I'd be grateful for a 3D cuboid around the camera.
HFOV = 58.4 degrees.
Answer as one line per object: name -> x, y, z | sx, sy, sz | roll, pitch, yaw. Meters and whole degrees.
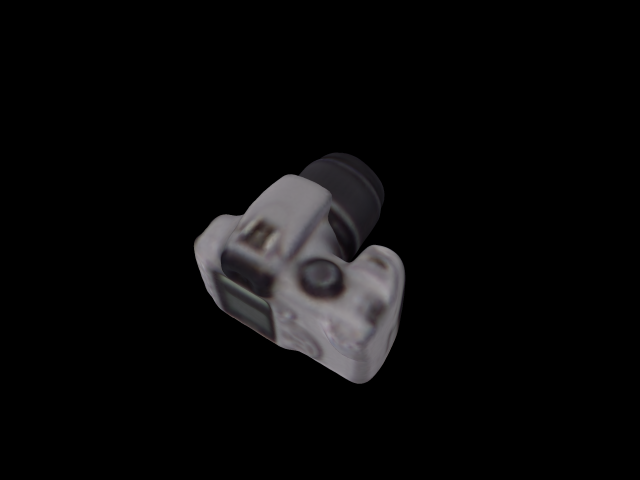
camera -> 0.004, 0.001, 0.400 | 0.143, 0.101, 0.137 | 27, 58, 18
